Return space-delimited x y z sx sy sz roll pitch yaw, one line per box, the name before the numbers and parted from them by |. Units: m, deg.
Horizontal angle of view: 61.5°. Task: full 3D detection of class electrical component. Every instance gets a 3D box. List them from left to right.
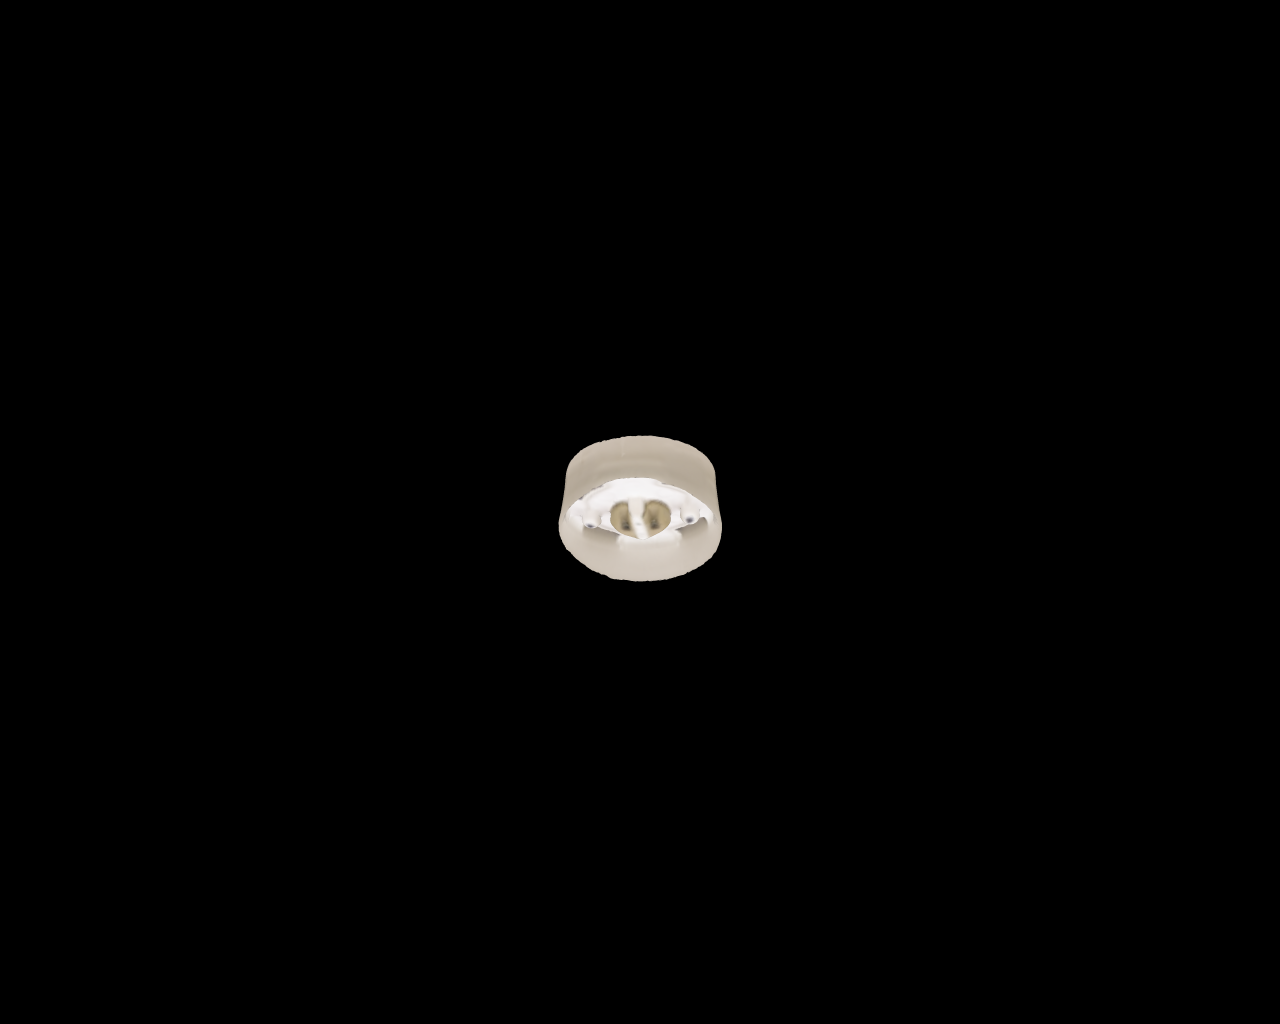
electrical component | 0.001 -0.003 0.650 0.099 0.064 0.099 0 -26 0
